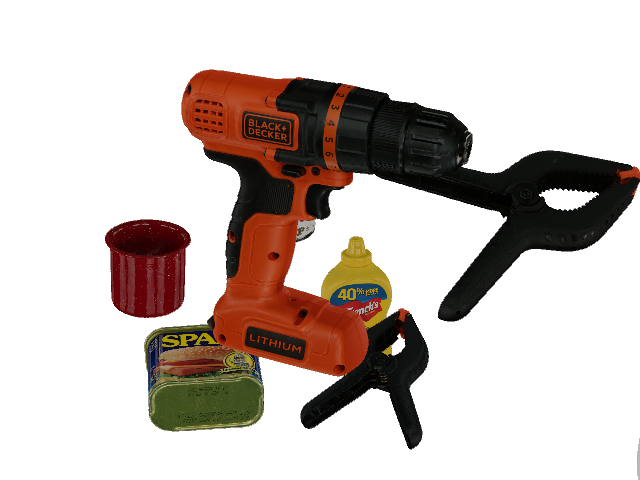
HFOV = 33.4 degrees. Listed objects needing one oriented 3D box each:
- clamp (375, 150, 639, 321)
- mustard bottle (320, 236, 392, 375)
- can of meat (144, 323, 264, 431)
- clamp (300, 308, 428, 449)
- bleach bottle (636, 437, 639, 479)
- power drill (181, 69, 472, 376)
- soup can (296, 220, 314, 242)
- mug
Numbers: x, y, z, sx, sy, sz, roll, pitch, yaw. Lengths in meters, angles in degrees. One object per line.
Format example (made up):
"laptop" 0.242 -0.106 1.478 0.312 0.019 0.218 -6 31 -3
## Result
"clamp" 0.158 -0.017 0.842 0.210 0.164 0.036 -7 -36 -7
"mustard bottle" 0.049 0.086 1.447 0.096 0.192 0.058 -3 21 -7
"can of meat" -0.100 0.118 0.921 0.102 0.057 0.084 -3 28 -7
"clamp" 0.069 0.137 1.059 0.120 0.039 0.171 19 49 22
"bleach bottle" 0.282 0.092 0.701 0.103 0.068 0.250 12 24 25
"power drill" -0.001 -0.010 0.679 0.185 0.188 0.057 13 26 20
"soup can" -0.039 -0.056 1.019 0.068 0.102 0.068 -1 27 0
"mug" -0.200 0.028 1.192 0.093 0.081 0.117 -19 35 -39
